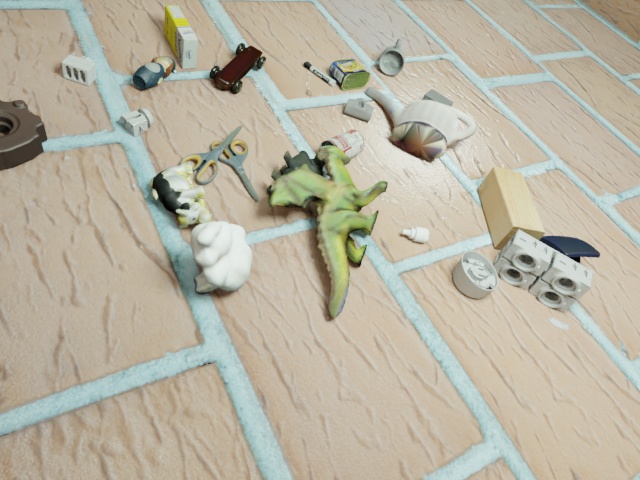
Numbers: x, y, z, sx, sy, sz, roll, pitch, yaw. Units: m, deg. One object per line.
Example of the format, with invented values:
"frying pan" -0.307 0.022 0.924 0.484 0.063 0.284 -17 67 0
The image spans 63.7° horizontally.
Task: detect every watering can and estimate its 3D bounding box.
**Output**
"watering can" 0.264 -0.339 1.462 0.349 0.101 0.229 19 46 15

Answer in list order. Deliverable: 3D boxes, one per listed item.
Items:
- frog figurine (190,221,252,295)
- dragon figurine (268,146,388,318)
"frog figurine" -0.179 0.019 0.952 0.123 0.156 0.140 25 47 0
"dragon figurine" 0.003 -0.055 1.102 0.243 0.119 0.419 23 55 3
